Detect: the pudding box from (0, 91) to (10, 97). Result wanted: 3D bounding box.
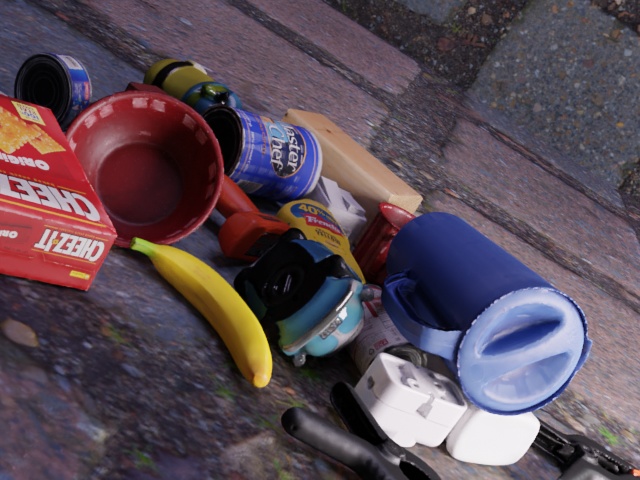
[{"bbox_3d":[-0.376,-0.146,1.061,0.090,0.039,0.113,35,21,3],"label":"pudding box"}]

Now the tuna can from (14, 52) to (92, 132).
[{"bbox_3d":[-0.291,-0.161,1.159,0.086,0.086,0.033,40,22,20],"label":"tuna can"}]

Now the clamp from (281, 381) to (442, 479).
[{"bbox_3d":[0.052,0.185,0.922,0.171,0.039,0.120,39,25,7],"label":"clamp"}]

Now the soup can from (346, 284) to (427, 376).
[{"bbox_3d":[0.059,0.101,1.092,0.068,0.069,0.102,19,24,-35],"label":"soup can"}]

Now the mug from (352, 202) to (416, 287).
[{"bbox_3d":[0.089,0.014,1.334,0.093,0.082,0.117,35,19,5],"label":"mug"}]

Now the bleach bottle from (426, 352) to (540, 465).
[{"bbox_3d":[0.125,0.132,1.134,0.102,0.068,0.251,16,22,-34],"label":"bleach bottle"}]

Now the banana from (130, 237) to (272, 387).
[{"bbox_3d":[-0.098,0.065,0.984,0.198,0.037,0.069,42,30,26],"label":"banana"}]

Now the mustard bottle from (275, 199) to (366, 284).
[{"bbox_3d":[-0.008,0.001,1.250,0.096,0.058,0.191,25,20,-20],"label":"mustard bottle"}]

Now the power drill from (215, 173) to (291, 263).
[{"bbox_3d":[-0.126,-0.061,1.161,0.188,0.057,0.184,49,16,21],"label":"power drill"}]

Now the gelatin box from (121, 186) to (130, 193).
[{"bbox_3d":[-0.225,-0.070,1.124,0.089,0.030,0.073,35,18,5],"label":"gelatin box"}]

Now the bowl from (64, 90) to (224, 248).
[{"bbox_3d":[-0.178,-0.064,1.058,0.162,0.162,0.055,32,-17,-1],"label":"bowl"}]

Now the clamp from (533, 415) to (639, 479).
[{"bbox_3d":[0.269,0.232,1.151,0.209,0.036,0.165,21,22,-37],"label":"clamp"}]

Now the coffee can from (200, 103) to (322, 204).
[{"bbox_3d":[-0.081,-0.105,1.328,0.140,0.103,0.103,11,29,-47],"label":"coffee can"}]

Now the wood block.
[{"bbox_3d":[0.028,-0.085,1.472,0.206,0.090,0.090,43,22,27],"label":"wood block"}]

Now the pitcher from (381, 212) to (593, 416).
[{"bbox_3d":[0.145,0.059,1.073,0.149,0.145,0.243,53,0,-28],"label":"pitcher"}]

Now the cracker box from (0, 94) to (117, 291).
[{"bbox_3d":[-0.289,-0.059,0.931,0.163,0.072,0.214,15,26,-41],"label":"cracker box"}]

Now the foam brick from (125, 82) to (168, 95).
[{"bbox_3d":[-0.208,-0.138,1.248,0.051,0.078,0.052,43,21,22],"label":"foam brick"}]
